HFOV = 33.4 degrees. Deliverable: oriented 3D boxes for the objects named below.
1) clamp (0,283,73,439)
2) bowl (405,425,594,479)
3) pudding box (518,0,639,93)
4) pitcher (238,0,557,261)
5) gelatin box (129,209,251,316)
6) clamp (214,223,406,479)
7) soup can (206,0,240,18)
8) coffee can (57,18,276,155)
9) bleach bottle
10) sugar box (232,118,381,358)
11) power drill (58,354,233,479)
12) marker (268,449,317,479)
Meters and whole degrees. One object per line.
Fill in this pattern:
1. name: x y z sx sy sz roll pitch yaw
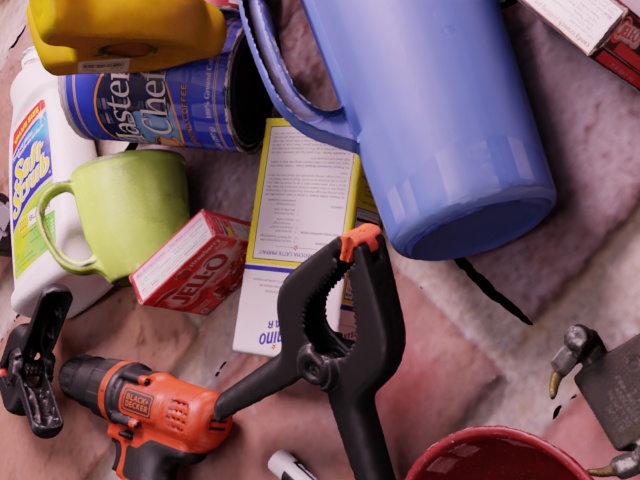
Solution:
1. clamp: -0.240 0.115 0.888 0.172 0.039 0.120 142 136 -57
2. bowl: 0.119 0.190 0.630 0.162 0.055 0.162 -6 81 41
3. pudding box: 0.159 -0.143 0.656 0.039 0.089 0.114 -52 55 17
4. pitcher: 0.056 -0.112 0.699 0.149 0.144 0.243 -29 67 34
5. gelatin box: -0.089 0.020 0.815 0.089 0.073 0.030 -41 59 22
6. clamp: -0.002 0.080 0.705 0.165 0.036 0.210 23 121 30
7. soup can: -0.078 -0.219 0.862 0.069 0.068 0.102 -8 75 35
8. coffee can: -0.114 -0.122 0.821 0.140 0.102 0.103 7 84 18
9. bleach bottle: -0.242 -0.062 0.955 0.103 0.067 0.251 -34 58 33
10. sugar box: -0.005 0.001 0.776 0.093 0.048 0.176 5 87 37
11. power drill: -0.159 0.190 0.841 0.185 0.057 0.187 9 87 41
12. marker: 0.009 0.188 0.740 0.121 0.020 0.020 36 102 36
